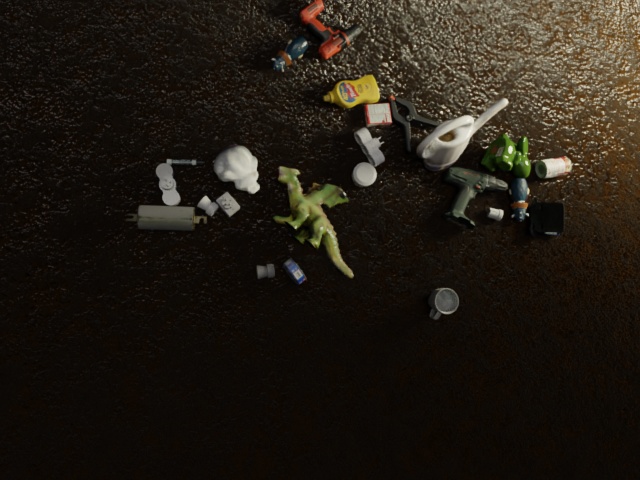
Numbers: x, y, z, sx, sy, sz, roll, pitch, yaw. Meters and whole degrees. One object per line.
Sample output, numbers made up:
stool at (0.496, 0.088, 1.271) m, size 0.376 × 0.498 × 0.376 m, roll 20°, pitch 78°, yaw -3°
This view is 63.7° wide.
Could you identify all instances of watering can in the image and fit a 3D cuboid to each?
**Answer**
watering can at (0.469, -0.350, 1.742) m, size 0.349 × 0.220 × 0.105 m, roll -26°, pitch 70°, yaw -13°

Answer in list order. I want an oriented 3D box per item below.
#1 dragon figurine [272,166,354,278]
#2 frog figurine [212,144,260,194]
dragon figurine at (0.005, -0.085, 1.685) m, size 0.410 × 0.121 × 0.246 m, roll 40°, pitch 70°, yaw -3°
frog figurine at (-0.260, -0.220, 1.651) m, size 0.139 × 0.120 × 0.161 m, roll -23°, pitch 74°, yaw -30°
